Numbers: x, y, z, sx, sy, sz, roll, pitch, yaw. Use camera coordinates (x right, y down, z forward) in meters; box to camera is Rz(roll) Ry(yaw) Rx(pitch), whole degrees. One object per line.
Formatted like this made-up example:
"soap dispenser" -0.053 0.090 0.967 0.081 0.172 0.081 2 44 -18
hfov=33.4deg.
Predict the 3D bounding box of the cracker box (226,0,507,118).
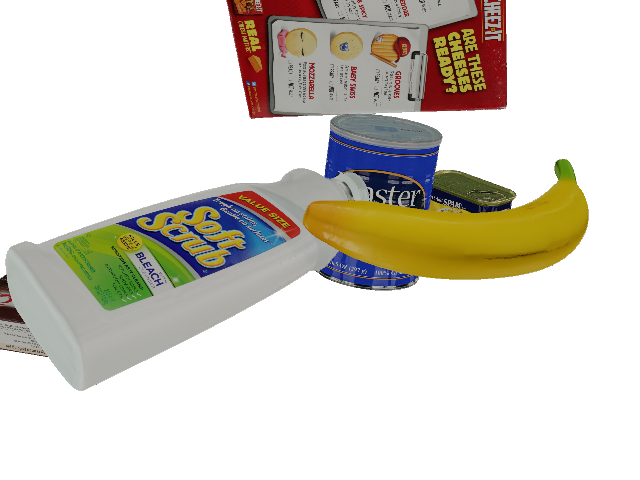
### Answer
"cracker box" 0.038 -0.184 0.844 0.214 0.164 0.072 -2 42 9

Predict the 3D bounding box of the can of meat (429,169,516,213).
"can of meat" 0.161 -0.022 1.182 0.057 0.084 0.102 -16 30 -42

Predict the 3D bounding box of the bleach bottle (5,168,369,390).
"bleach bottle" -0.076 0.005 0.726 0.250 0.068 0.103 -26 58 -30

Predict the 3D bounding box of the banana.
"banana" 0.086 -0.006 0.597 0.197 0.037 0.070 -9 38 -33

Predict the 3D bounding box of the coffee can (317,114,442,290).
"coffee can" 0.051 -0.037 0.988 0.103 0.140 0.103 7 19 -2

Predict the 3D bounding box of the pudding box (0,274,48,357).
"pudding box" -0.271 0.069 0.997 0.114 0.039 0.090 5 20 19
